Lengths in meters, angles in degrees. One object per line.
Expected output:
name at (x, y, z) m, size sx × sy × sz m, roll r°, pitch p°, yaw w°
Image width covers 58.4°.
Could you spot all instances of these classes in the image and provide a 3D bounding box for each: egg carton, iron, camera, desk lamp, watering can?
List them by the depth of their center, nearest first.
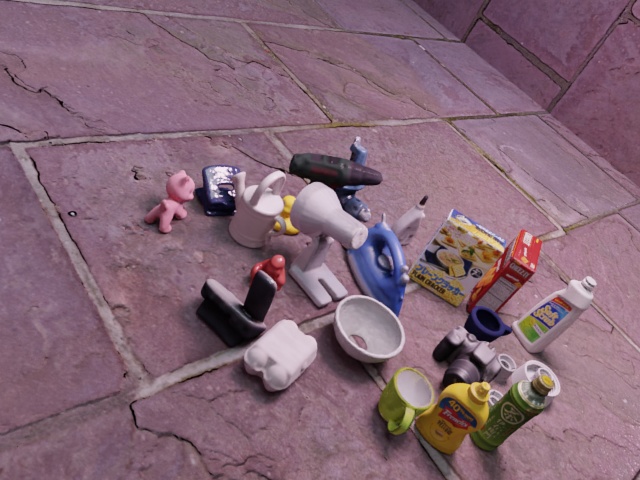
egg carton at (-0.074, 0.224, 1.116) m, size 0.107 × 0.069 × 0.151 m, roll 38°, pitch 38°, yaw 10°
camera at (0.325, 0.276, 1.290) m, size 0.143 × 0.100 × 0.137 m, roll 43°, pitch 40°, yaw 17°
desk lamp at (0.012, 0.005, 1.301) m, size 0.118 × 0.213 × 0.203 m, roll -19°, pitch 58°, yaw -44°
watering can at (-0.141, -0.085, 1.319) m, size 0.173 × 0.194 × 0.101 m, roll 29°, pitch 38°, yaw -1°
iron at (0.165, 0.062, 1.394) m, size 0.119 × 0.141 × 0.257 m, roll 4°, pitch 44°, yaw -29°

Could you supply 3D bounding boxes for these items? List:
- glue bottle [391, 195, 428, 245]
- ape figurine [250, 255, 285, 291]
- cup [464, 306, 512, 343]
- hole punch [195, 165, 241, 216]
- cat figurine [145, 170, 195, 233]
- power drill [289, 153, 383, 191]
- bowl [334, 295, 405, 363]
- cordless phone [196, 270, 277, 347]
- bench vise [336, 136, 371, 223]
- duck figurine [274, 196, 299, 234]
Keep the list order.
glue bottle at (0.249, -0.055, 1.556) m, size 0.078 × 0.173 × 0.037 m, roll -1°, pitch 47°, yaw -34°
ape figurine at (-0.106, 0.068, 1.253) m, size 0.077 × 0.092 × 0.076 m, roll 38°, pitch 38°, yaw 11°
cup at (0.398, 0.226, 1.399) m, size 0.118 × 0.095 × 0.091 m, roll 18°, pitch 39°, yaw -14°
hole punch at (-0.232, -0.120, 1.384) m, size 0.109 × 0.091 × 0.101 m, roll -5°, pitch 50°, yaw -37°
cat figurine at (-0.325, -0.097, 1.276) m, size 0.067 × 0.117 × 0.128 m, roll 29°, pitch 38°, yaw 0°
power drill at (0.017, -0.127, 1.458) m, size 0.230 × 0.208 × 0.075 m, roll 18°, pitch 39°, yaw -14°
bowl at (0.096, 0.206, 1.243) m, size 0.168 × 0.074 × 0.167 m, roll 18°, pitch 39°, yaw -15°
cordless phone at (-0.152, 0.103, 1.107) m, size 0.147 × 0.185 × 0.094 m, roll 38°, pitch 38°, yaw 11°
bench vise at (0.093, -0.149, 1.522) m, size 0.207 × 0.219 × 0.122 m, roll 45°, pitch 40°, yaw 19°
duck figurine at (-0.079, -0.069, 1.431) m, size 0.104 × 0.086 × 0.077 m, roll 26°, pitch 38°, yaw -4°
